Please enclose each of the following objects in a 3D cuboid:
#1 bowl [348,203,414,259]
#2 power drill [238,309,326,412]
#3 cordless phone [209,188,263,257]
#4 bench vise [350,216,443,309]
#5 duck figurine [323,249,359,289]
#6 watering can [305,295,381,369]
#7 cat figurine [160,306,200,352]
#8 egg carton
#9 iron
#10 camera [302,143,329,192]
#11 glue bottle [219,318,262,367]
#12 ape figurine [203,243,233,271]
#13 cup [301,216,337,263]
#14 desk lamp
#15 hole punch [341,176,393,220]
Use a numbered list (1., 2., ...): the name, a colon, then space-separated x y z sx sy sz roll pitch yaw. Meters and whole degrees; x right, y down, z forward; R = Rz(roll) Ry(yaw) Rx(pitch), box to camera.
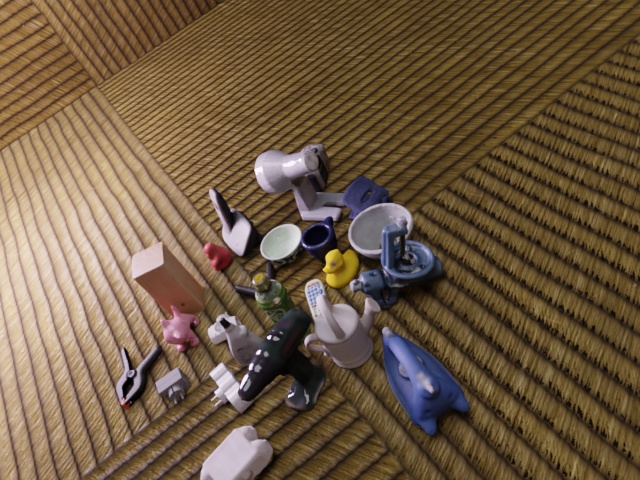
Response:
1. bowl: 0.160 -0.010 1.438 0.167 0.075 0.167 -14 45 15
2. power drill: -0.069 0.271 1.201 0.075 0.209 0.230 5 53 31
3. cordless phone: -0.249 -0.053 1.611 0.094 0.186 0.147 -41 45 -12
4. bench vise: 0.163 0.055 1.271 0.207 0.220 0.121 -38 44 -9
5. duck figurine: 0.047 0.058 1.426 0.077 0.086 0.105 24 64 40
6. watering can: 0.046 0.183 1.233 0.173 0.195 0.100 -41 45 -12
7. cat figurine: -0.363 0.224 1.464 0.067 0.118 0.127 -23 44 7
8. egg carton: -0.170 0.463 1.178 0.150 0.070 0.107 -46 46 -17
9. iron: 0.178 0.249 1.141 0.118 0.142 0.257 -34 44 -4
10. camera: -0.052 -0.219 1.721 0.136 0.101 0.143 -9 47 20
11. glue bottle: -0.186 0.229 1.326 0.078 0.174 0.037 -25 44 5
12. ape figurine: -0.296 0.041 1.616 0.076 0.092 0.077 -15 45 15
13. cup: 0.014 0.005 1.485 0.091 0.095 0.118 9 56 34
14. desk lamp: -0.052 -0.160 1.585 0.202 0.214 0.118 3 52 30
15. hole punch: 0.127 -0.107 1.532 0.100 0.091 0.109 20 62 39
